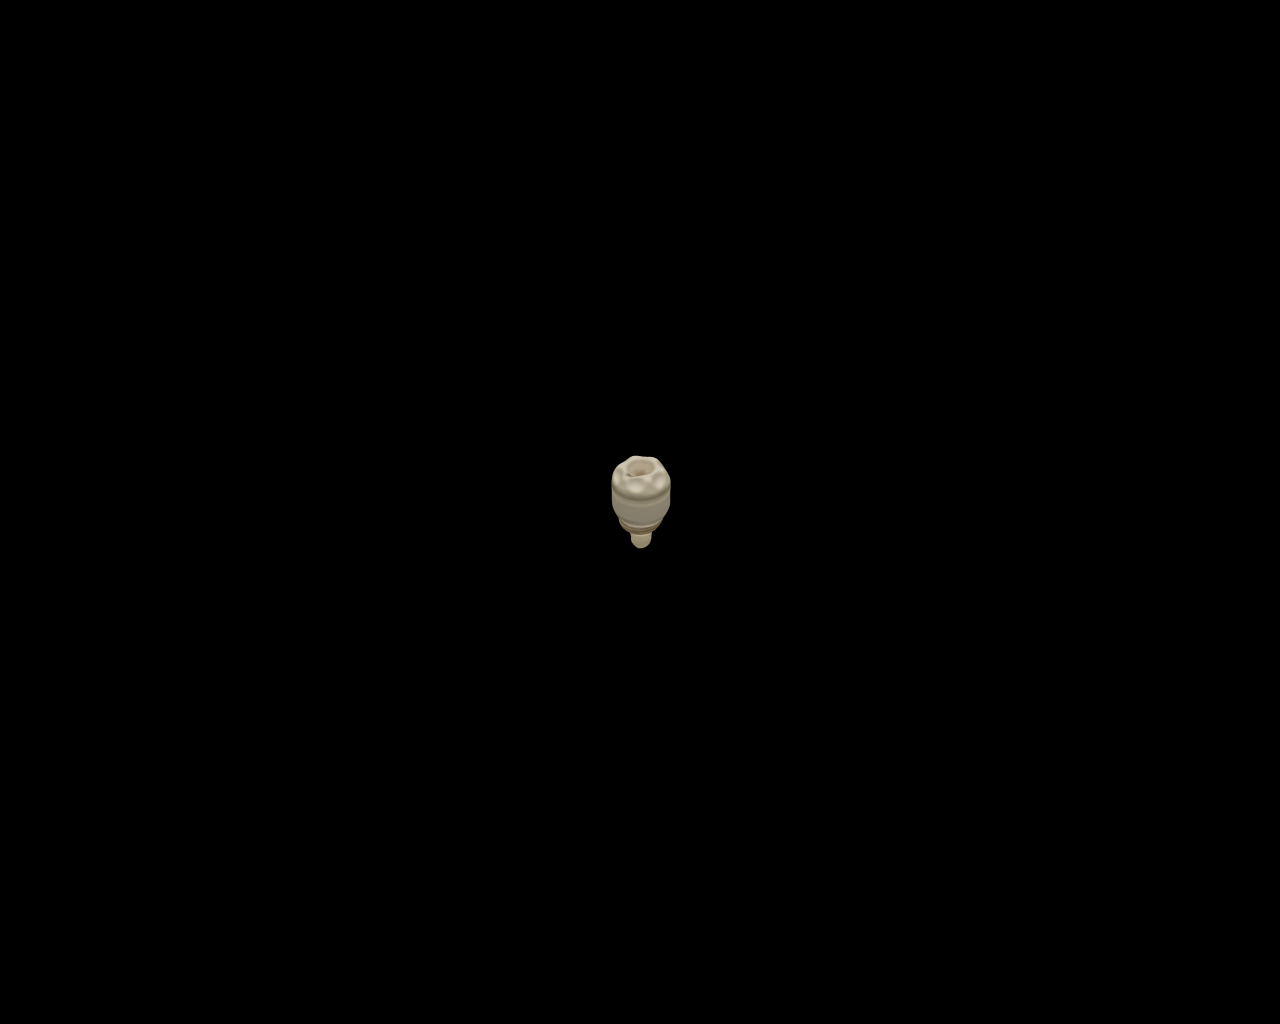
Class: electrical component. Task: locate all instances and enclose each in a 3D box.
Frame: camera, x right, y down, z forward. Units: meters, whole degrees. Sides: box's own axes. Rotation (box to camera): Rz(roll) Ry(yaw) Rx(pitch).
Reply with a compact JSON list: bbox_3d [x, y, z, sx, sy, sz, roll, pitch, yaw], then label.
[{"bbox_3d":[0.001,-0.003,0.650,0.035,0.061,0.035,0,37,0],"label":"electrical component"}]
